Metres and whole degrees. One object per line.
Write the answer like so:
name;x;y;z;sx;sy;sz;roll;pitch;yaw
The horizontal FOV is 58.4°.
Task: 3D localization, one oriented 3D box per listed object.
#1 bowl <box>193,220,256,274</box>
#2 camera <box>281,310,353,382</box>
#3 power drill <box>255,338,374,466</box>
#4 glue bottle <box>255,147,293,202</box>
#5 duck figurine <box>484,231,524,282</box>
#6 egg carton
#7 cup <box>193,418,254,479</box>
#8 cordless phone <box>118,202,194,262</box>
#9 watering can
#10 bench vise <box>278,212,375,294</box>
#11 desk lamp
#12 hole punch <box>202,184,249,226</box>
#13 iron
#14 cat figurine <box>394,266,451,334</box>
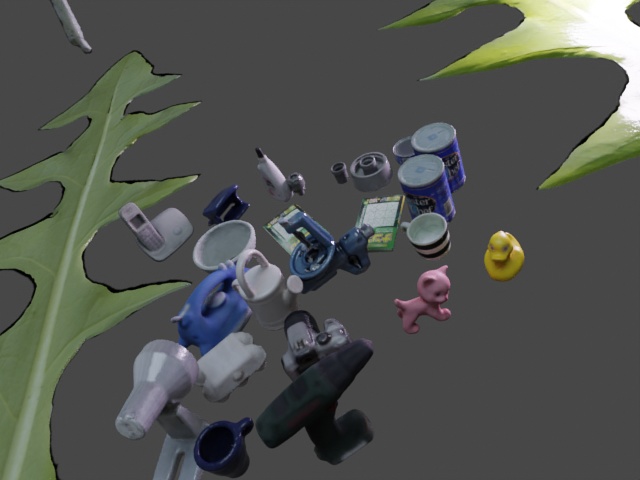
bowl;-0.228;0.033;1.434;0.167;0.075;0.167;-14;43;14
camera;-0.017;0.194;1.144;0.143;0.101;0.136;-26;41;1
power drill;0.015;0.282;0.957;0.230;0.209;0.075;-33;42;-7
glue bottle;-0.133;-0.179;1.526;0.077;0.174;0.037;22;60;40
duck figurine;0.363;0.019;1.141;0.077;0.086;0.105;2;49;29
egg carton;-0.185;0.263;1.183;0.150;0.070;0.107;-40;43;-15
cup;-0.156;0.378;1.032;0.118;0.095;0.091;-39;43;-14
cordless phone;-0.441;-0.046;1.538;0.093;0.185;0.148;23;61;41
watering can;-0.115;0.097;1.221;0.172;0.195;0.101;-15;43;13
bench vise;0.005;-0.001;1.241;0.207;0.220;0.121;-38;43;-12
desk lamp;-0.284;0.322;1.063;0.117;0.214;0.203;-9;44;19
hole punch;-0.269;-0.097;1.574;0.100;0.091;0.109;13;55;36
iron;-0.230;0.130;1.285;0.118;0.142;0.259;10;53;34
cat figurine;0.202;0.108;1.108;0.128;0.118;0.067;-25;41;1
